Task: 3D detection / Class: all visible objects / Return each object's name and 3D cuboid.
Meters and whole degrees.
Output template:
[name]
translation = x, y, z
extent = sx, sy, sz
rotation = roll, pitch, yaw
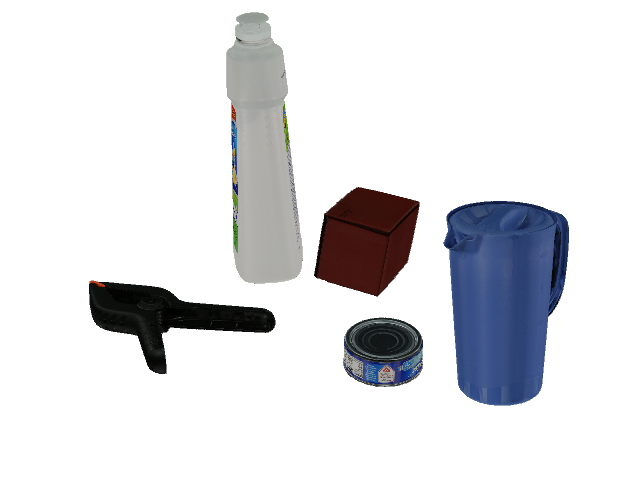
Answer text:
[bleach bottle]
translation = -0.055, -0.089, 0.987
extent = 0.068, 0.251, 0.102
rotation = -5, 32, -4
[tuna can]
translation = 0.067, 0.118, 1.141
extent = 0.086, 0.034, 0.086
rotation = 0, 29, 0
[pitcher]
translation = 0.235, 0.076, 1.344
extent = 0.149, 0.243, 0.145
rotation = 1, 21, 12
[foam brick]
translation = 0.035, -0.001, 0.796
extent = 0.053, 0.051, 0.078
rotation = 16, 24, 17
[clamp]
translation = -0.175, 0.082, 1.102
extent = 0.210, 0.036, 0.164
rotation = 13, 20, 31
